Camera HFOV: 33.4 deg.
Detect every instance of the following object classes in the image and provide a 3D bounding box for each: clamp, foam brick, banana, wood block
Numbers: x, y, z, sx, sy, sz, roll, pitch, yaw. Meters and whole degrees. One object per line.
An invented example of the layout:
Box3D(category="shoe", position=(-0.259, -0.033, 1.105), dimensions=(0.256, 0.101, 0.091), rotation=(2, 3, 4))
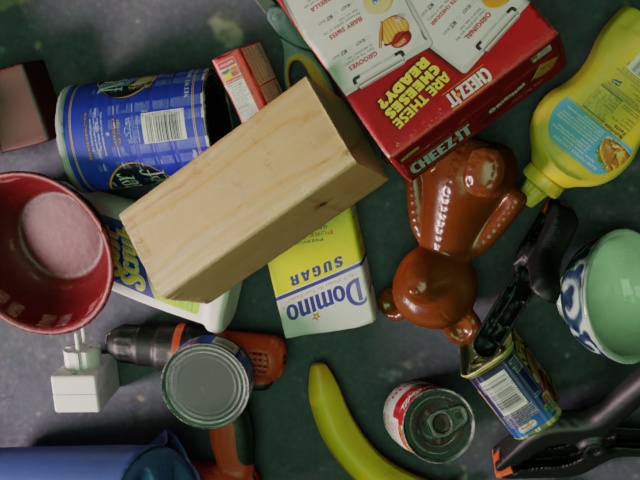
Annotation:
Box3D(category="clamp", position=(0.268, 0.190, 1.019), dimensions=(0.210, 0.036, 0.164), rotation=(-28, 129, 26))
Box3D(category="clamp", position=(0.187, 0.030, 0.954), dimensions=(0.039, 0.171, 0.120), rotation=(39, 131, -4))
Box3D(category="foam brick", position=(-0.286, -0.129, 1.028), dimensions=(0.051, 0.053, 0.078), rotation=(-16, 100, 12))
Box3D(category="banana", position=(0.049, 0.208, 1.075), dimensions=(0.198, 0.037, 0.069), rotation=(41, 84, -5))
Box3D(category="wood block", position=(-0.057, -0.037, 0.923), dimensions=(0.206, 0.090, 0.090), rotation=(-34, 72, 16))

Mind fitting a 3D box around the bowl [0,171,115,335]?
Box3D(category="bowl", position=(-0.255, 0.005, 0.996), dimensions=(0.162, 0.055, 0.162), rotation=(6, 112, 15))

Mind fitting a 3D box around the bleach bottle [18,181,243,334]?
Box3D(category="bleach bottle", position=(-0.200, 0.008, 1.046), dimensions=(0.251, 0.068, 0.103), rotation=(16, 106, 7))

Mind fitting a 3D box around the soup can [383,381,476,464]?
Box3D(category="soup can", position=(0.101, 0.170, 1.012), dimensions=(0.068, 0.102, 0.068), rotation=(0, 87, -7))

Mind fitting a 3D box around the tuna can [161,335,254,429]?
Box3D(category="tuna can", position=(-0.106, 0.135, 1.021), dimensions=(0.086, 0.033, 0.086), rotation=(1, 102, 7))

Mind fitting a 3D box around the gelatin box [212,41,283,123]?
Box3D(category="gelatin box", position=(-0.061, -0.140, 0.973), dimensions=(0.030, 0.089, 0.073), rotation=(-22, 100, 14))

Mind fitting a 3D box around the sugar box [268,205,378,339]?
Box3D(category="sugar box", position=(-0.007, 0.001, 1.023), dimensions=(0.093, 0.048, 0.176), rotation=(-11, 101, 11))

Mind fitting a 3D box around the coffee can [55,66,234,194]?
Box3D(category="coffee can", position=(-0.159, -0.101, 0.990), dimensions=(0.140, 0.102, 0.103), rotation=(-6, 103, 10))

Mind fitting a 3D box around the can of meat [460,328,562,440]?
Box3D(category="can of meat", position=(0.178, 0.129, 1.000), dimensions=(0.057, 0.102, 0.084), rotation=(-35, 99, 14))

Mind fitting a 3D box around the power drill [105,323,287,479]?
Box3D(category="power drill", position=(-0.127, 0.175, 1.079), dimensions=(0.184, 0.057, 0.188), rotation=(5, 105, 10))

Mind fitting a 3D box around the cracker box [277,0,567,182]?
Box3D(category="cracker box", position=(0.077, -0.181, 0.897), dimensions=(0.164, 0.072, 0.214), rotation=(-37, 65, 8))

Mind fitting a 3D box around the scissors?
Box3D(category="scissors", position=(-0.018, -0.208, 0.988), dimensions=(0.096, 0.016, 0.202), rotation=(-21, 100, 11))

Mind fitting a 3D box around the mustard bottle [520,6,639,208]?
Box3D(category="mustard bottle", position=(0.245, -0.106, 0.952), dimensions=(0.096, 0.058, 0.192), rotation=(37, 106, -7))

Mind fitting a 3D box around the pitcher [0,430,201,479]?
Box3D(category="pitcher", position=(-0.248, 0.273, 1.047), dimensions=(0.243, 0.149, 0.145), rotation=(-5, 102, 32))
